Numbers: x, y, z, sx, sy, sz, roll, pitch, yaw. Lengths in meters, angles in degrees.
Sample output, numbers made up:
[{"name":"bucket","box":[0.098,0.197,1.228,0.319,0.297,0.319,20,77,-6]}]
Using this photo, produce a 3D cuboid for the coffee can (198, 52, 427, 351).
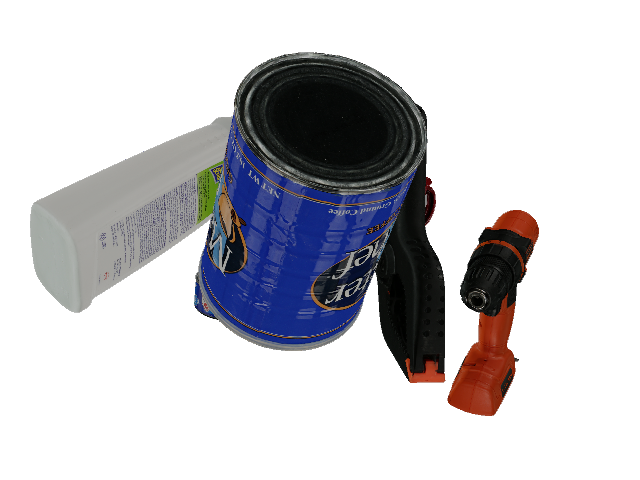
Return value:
[{"name":"coffee can","box":[-0.009,-0.019,0.599,0.102,0.103,0.140,0,-39,-16]}]

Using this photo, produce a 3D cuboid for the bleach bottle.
[{"name":"bleach bottle","box":[-0.128,-0.039,0.928,0.250,0.103,0.068,-31,57,-35]}]

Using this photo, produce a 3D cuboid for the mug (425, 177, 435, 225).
[{"name":"mug","box":[0.087,-0.036,1.240,0.117,0.081,0.093,-8,21,-39]}]

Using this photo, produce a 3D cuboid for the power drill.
[{"name":"power drill","box":[0.172,0.080,1.075,0.057,0.188,0.184,16,29,19]}]

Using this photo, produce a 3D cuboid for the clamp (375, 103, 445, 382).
[{"name":"clamp","box":[0.066,0.009,0.826,0.036,0.210,0.165,1,-42,-15]}]

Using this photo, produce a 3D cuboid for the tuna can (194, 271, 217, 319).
[{"name":"tuna can","box":[-0.089,0.056,1.116,0.086,0.034,0.086,6,16,-2]}]
